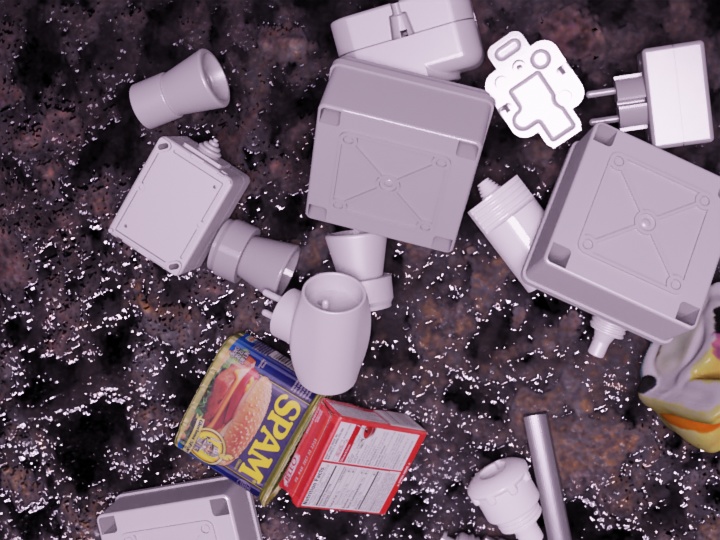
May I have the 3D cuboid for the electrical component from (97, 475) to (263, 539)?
[{"bbox_3d":[-0.130,0.219,0.815,0.109,0.056,0.108,-11,95,11],"label":"electrical component"}]

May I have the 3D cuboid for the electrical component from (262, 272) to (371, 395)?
[{"bbox_3d":[-0.036,0.037,0.748,0.079,0.043,0.077,25,132,22],"label":"electrical component"}]

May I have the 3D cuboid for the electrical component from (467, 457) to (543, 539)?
[{"bbox_3d":[0.110,0.169,0.774,0.048,0.048,0.062,-28,99,12],"label":"electrical component"}]

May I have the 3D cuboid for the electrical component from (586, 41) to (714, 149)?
[{"bbox_3d":[0.191,-0.113,0.719,0.077,0.047,0.065,-7,96,11],"label":"electrical component"}]

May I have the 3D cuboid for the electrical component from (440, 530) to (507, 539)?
[{"bbox_3d":[0.094,0.213,0.783,0.078,0.040,0.040,26,101,6],"label":"electrical component"}]

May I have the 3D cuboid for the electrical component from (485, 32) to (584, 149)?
[{"bbox_3d":[0.118,-0.121,0.726,0.058,0.057,0.078,-34,91,12],"label":"electrical component"}]

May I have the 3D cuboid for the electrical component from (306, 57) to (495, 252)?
[{"bbox_3d":[0.024,-0.076,0.720,0.109,0.056,0.108,14,140,3],"label":"electrical component"}]

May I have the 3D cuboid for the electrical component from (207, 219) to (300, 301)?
[{"bbox_3d":[-0.077,-0.008,0.782,0.055,0.045,0.045,24,101,6],"label":"electrical component"}]

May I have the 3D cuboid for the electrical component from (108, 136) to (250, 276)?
[{"bbox_3d":[-0.124,-0.053,0.775,0.062,0.061,0.096,33,101,4],"label":"electrical component"}]

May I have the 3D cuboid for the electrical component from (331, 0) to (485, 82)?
[{"bbox_3d":[0.035,-0.152,0.738,0.095,0.054,0.059,-14,95,11],"label":"electrical component"}]

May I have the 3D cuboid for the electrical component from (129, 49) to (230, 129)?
[{"bbox_3d":[-0.133,-0.128,0.778,0.065,0.044,0.044,-18,94,17],"label":"electrical component"}]

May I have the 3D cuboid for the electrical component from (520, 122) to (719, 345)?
[{"bbox_3d":[0.177,-0.023,0.703,0.109,0.056,0.108,24,74,-2],"label":"electrical component"}]

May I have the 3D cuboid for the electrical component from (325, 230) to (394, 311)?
[{"bbox_3d":[0.000,0.000,0.769,0.045,0.045,0.055,-5,97,10],"label":"electrical component"}]

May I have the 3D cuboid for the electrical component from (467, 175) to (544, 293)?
[{"bbox_3d":[0.110,-0.029,0.747,0.043,0.043,0.081,-37,90,12],"label":"electrical component"}]

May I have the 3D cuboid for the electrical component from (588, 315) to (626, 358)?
[{"bbox_3d":[0.176,0.032,0.748,0.035,0.035,0.061,23,103,6],"label":"electrical component"}]
